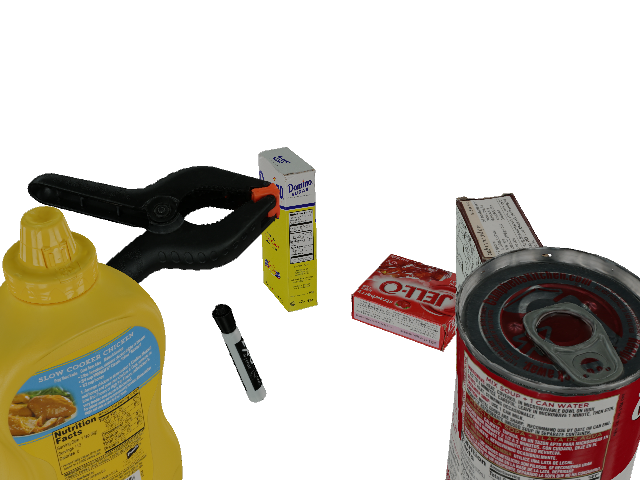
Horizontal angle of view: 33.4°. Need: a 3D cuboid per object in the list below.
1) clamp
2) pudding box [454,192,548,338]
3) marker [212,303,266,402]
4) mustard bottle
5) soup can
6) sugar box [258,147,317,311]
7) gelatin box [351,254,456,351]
[{"bbox_3d":[-0.116,-0.017,0.728,0.171,0.120,0.039,-20,-25,-18],"label":"clamp"},{"bbox_3d":[0.099,0.032,0.593,0.039,0.090,0.113,-2,19,-1],"label":"pudding box"},{"bbox_3d":[-0.079,0.109,1.038,0.020,0.121,0.020,-12,35,9],"label":"marker"},{"bbox_3d":[-0.119,0.068,0.513,0.096,0.192,0.058,-25,42,-30],"label":"mustard bottle"},{"bbox_3d":[0.079,0.063,0.378,0.068,0.102,0.068,-1,39,1],"label":"soup can"},{"bbox_3d":[-0.039,-0.014,1.275,0.048,0.176,0.093,-13,25,-19],"label":"sugar box"},{"bbox_3d":[0.082,0.051,0.910,0.089,0.030,0.073,18,37,25],"label":"gelatin box"}]
